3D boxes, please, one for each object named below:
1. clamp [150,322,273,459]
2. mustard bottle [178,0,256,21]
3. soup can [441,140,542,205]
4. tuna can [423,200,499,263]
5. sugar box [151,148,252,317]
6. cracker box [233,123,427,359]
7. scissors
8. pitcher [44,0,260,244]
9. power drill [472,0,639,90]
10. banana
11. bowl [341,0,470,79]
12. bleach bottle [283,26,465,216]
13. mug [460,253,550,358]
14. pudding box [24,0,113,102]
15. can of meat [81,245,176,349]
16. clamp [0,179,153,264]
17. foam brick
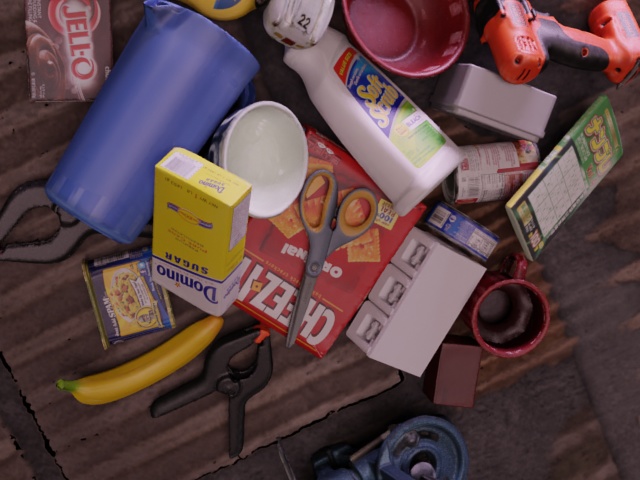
[{"bbox_3d":[-0.117,0.164,1.235,0.120,0.039,0.171,21,104,-17],"label":"clamp"},{"bbox_3d":[-0.117,-0.288,1.144,0.191,0.058,0.096,15,94,-12],"label":"mustard bottle"},{"bbox_3d":[0.195,-0.078,1.226,0.102,0.068,0.068,-6,101,-7],"label":"soup can"},{"bbox_3d":[0.162,-0.010,1.225,0.086,0.086,0.034,32,93,-13],"label":"tuna can"},{"bbox_3d":[-0.125,-0.004,1.095,0.093,0.048,0.176,28,137,16],"label":"sugar box"},{"bbox_3d":[-0.008,0.001,1.208,0.164,0.072,0.214,33,95,-12],"label":"cracker box"},{"bbox_3d":[0.013,0.022,1.171,0.096,0.016,0.202,1,103,-8],"label":"scissors"},{"bbox_3d":[-0.173,-0.117,1.120,0.149,0.145,0.243,33,87,-7],"label":"pitcher"},{"bbox_3d":[0.258,-0.242,1.182,0.187,0.057,0.184,3,56,-20],"label":"power drill"},{"bbox_3d":[-0.197,0.142,1.212,0.197,0.070,0.037,-24,71,-14],"label":"banana"},{"bbox_3d":[0.083,-0.247,1.166,0.161,0.055,0.162,5,79,-26],"label":"bowl"},{"bbox_3d":[0.039,-0.148,1.162,0.251,0.068,0.102,46,51,3],"label":"bleach bottle"},{"bbox_3d":[0.214,0.071,1.250,0.093,0.081,0.117,11,99,-11],"label":"mug"},{"bbox_3d":[-0.268,-0.205,1.146,0.090,0.039,0.113,-2,102,-10],"label":"pudding box"},{"bbox_3d":[-0.213,0.061,1.197,0.084,0.057,0.102,-15,103,-8],"label":"can of meat"},{"bbox_3d":[-0.278,-0.045,1.176,0.210,0.036,0.164,-22,102,-8],"label":"clamp"},{"bbox_3d":[0.158,0.155,1.274,0.053,0.051,0.078,7,99,-9],"label":"foam brick"}]
